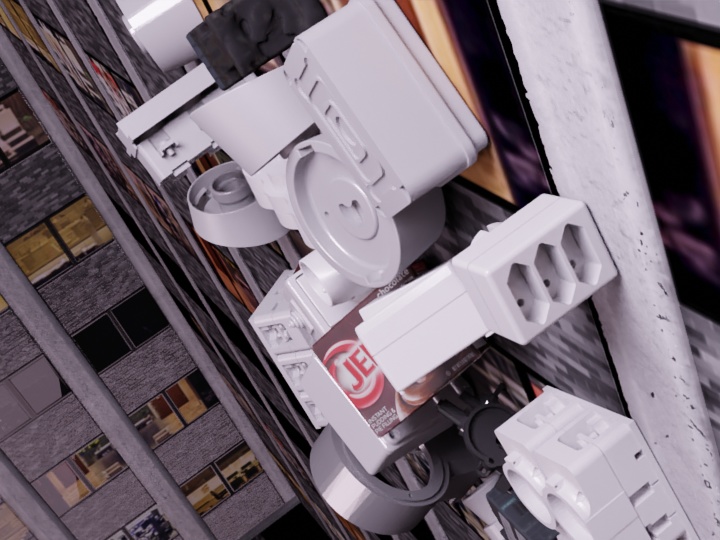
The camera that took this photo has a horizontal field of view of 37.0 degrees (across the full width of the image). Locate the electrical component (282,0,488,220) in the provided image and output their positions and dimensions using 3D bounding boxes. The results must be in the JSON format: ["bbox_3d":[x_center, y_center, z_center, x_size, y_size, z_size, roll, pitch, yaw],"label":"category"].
[{"bbox_3d":[0.013,-0.094,0.616,0.113,0.057,0.078,55,167,-1],"label":"electrical component"}]

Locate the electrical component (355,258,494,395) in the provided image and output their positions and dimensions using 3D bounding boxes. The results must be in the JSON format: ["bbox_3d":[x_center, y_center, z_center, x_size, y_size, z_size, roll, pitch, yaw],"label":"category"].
[{"bbox_3d":[0.051,0.027,0.716,0.061,0.096,0.062,54,-164,2],"label":"electrical component"}]

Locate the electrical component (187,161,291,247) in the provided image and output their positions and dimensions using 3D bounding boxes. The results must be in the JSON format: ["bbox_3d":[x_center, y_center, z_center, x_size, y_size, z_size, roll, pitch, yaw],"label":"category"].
[{"bbox_3d":[-0.121,-0.064,1.076,0.099,0.099,0.064,41,154,46],"label":"electrical component"}]

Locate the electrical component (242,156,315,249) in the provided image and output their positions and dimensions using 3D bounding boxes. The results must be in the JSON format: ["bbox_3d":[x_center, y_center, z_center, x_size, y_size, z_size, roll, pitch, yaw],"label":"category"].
[{"bbox_3d":[-0.057,-0.077,0.907,0.138,0.052,0.073,40,160,48],"label":"electrical component"}]

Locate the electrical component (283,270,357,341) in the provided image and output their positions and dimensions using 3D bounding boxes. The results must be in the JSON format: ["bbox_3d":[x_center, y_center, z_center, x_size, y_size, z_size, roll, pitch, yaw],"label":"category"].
[{"bbox_3d":[-0.022,0.019,0.926,0.061,0.096,0.061,53,167,7],"label":"electrical component"}]

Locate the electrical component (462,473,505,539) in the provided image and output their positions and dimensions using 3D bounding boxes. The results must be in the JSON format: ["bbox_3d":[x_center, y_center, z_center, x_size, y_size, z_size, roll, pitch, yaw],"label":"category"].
[{"bbox_3d":[0.131,0.228,1.019,0.055,0.045,0.045,52,166,10],"label":"electrical component"}]

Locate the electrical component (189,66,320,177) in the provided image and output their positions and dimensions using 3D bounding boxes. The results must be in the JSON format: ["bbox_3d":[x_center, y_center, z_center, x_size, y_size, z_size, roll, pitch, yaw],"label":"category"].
[{"bbox_3d":[-0.058,-0.111,0.731,0.064,0.099,0.099,50,167,-7],"label":"electrical component"}]

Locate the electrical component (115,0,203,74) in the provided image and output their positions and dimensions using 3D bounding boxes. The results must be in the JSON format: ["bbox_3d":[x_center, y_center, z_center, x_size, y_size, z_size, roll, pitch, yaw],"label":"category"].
[{"bbox_3d":[-0.182,-0.232,0.990,0.099,0.064,0.099,58,-179,-1],"label":"electrical component"}]

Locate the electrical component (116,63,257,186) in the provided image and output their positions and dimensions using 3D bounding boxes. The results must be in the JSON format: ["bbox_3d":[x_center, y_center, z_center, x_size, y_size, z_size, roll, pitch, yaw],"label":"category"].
[{"bbox_3d":[-0.138,-0.129,0.913,0.063,0.121,0.079,53,167,-5],"label":"electrical component"}]

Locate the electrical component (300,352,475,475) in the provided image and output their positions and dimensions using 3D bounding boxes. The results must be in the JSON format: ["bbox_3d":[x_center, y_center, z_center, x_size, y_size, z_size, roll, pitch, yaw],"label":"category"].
[{"bbox_3d":[0.024,0.102,0.930,0.108,0.109,0.056,50,140,19],"label":"electrical component"}]

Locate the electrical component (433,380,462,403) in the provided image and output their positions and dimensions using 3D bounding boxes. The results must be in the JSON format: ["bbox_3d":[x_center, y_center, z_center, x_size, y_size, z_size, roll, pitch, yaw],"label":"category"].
[{"bbox_3d":[0.052,0.076,0.877,0.076,0.066,0.047,52,167,10],"label":"electrical component"}]

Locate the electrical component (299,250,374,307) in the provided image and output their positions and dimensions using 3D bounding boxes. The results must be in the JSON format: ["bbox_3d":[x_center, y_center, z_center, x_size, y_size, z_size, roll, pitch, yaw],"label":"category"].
[{"bbox_3d":[0.000,0.000,0.846,0.043,0.077,0.079,45,164,37],"label":"electrical component"}]

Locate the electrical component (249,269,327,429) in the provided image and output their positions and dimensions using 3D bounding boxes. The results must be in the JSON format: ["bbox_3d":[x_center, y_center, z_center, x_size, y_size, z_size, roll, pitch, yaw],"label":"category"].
[{"bbox_3d":[-0.038,0.079,1.129,0.062,0.089,0.150,-12,119,33],"label":"electrical component"}]

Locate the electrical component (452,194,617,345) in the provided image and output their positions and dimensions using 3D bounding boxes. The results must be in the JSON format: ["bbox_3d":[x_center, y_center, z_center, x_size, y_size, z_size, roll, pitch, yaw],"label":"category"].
[{"bbox_3d":[0.083,-0.005,0.573,0.047,0.066,0.077,60,166,-21],"label":"electrical component"}]

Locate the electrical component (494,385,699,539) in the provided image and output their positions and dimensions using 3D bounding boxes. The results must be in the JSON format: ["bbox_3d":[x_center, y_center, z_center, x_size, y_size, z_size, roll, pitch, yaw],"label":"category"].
[{"bbox_3d":[0.172,0.179,0.725,0.186,0.060,0.105,59,166,-16],"label":"electrical component"}]

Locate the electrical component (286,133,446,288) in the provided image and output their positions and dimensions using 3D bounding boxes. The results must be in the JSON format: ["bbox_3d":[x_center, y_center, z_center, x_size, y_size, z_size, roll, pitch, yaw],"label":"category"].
[{"bbox_3d":[0.009,-0.050,0.713,0.108,0.060,0.108,36,145,31],"label":"electrical component"}]

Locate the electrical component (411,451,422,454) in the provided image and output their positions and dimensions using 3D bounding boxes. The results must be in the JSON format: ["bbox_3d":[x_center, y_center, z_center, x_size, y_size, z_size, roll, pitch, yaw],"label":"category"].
[{"bbox_3d":[0.041,0.157,1.106,0.079,0.044,0.077,9,158,4],"label":"electrical component"}]
